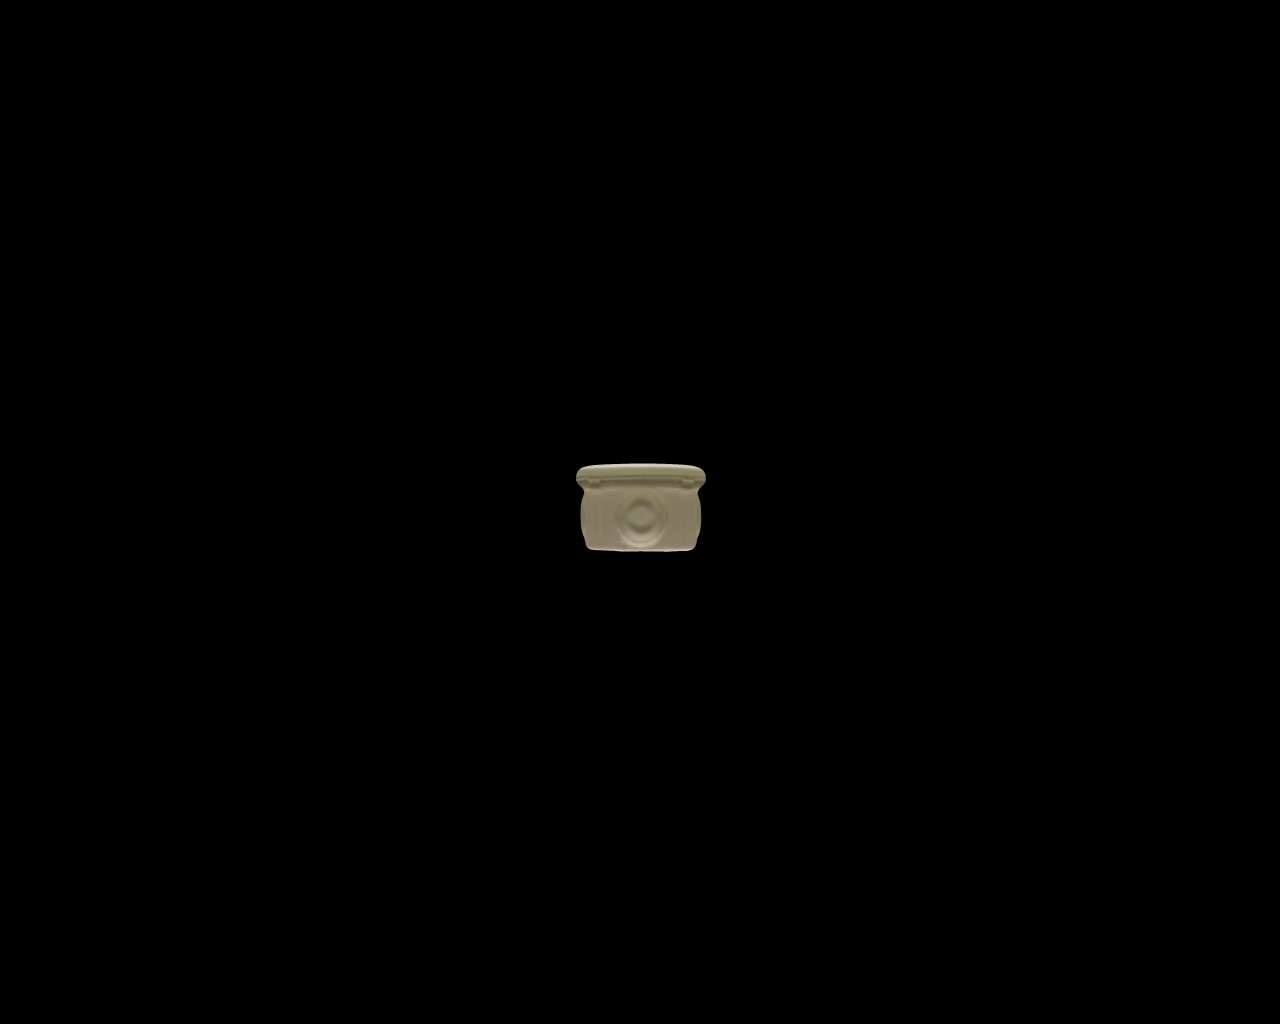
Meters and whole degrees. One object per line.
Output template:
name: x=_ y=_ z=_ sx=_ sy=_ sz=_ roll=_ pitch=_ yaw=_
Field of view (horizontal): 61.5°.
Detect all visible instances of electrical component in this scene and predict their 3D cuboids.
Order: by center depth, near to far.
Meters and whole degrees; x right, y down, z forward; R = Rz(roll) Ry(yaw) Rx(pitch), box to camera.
electrical component: x=0.001 y=-0.003 z=0.650 sx=0.080 sy=0.051 sz=0.080 roll=0 pitch=0 yaw=0
